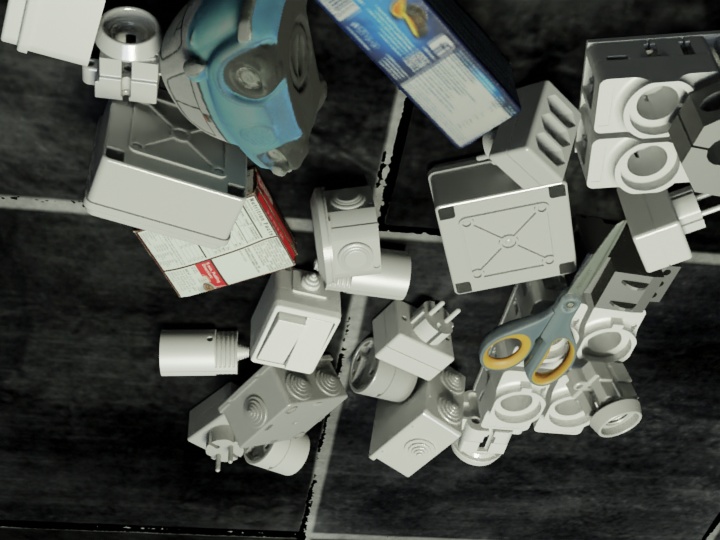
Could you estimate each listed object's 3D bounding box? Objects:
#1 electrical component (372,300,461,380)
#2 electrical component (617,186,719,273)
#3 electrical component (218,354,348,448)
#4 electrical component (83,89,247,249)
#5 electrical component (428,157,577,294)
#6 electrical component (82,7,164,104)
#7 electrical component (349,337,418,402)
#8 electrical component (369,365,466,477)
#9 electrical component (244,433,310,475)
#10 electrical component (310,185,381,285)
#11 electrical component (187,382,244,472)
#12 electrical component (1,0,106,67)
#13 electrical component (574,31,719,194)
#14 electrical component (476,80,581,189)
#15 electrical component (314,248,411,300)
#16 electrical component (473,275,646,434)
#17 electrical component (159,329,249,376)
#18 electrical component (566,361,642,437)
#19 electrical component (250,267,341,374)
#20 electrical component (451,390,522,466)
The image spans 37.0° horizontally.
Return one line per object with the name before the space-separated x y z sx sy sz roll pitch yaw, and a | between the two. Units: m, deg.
electrical component | 0.061 0.054 0.995 0.066 0.047 0.077 26 128 -27
electrical component | 0.263 -0.046 0.895 0.077 0.065 0.047 -21 133 16
electrical component | -0.072 0.127 1.031 0.100 0.048 0.100 -1 145 -50
electrical component | -0.142 -0.080 0.803 0.109 0.108 0.056 16 129 -19
electrical component | 0.120 -0.042 0.896 0.109 0.056 0.108 -11 135 7
electrical component | -0.166 -0.154 0.772 0.066 0.048 0.055 5 142 -9
electrical component | 0.024 0.097 1.031 0.047 0.055 0.055 20 130 -27
electrical component | 0.058 0.141 1.048 0.048 0.099 0.100 34 125 -16
electrical component | -0.085 0.181 1.108 0.047 0.055 0.055 30 126 -34
electrical component | -0.012 -0.030 0.883 0.051 0.080 0.080 -7 135 -3
electrical component | -0.134 0.164 1.071 0.066 0.076 0.047 -36 127 28
electrical component | -0.192 -0.201 0.700 0.057 0.078 0.113 13 133 -19
electrical component | 0.267 -0.121 0.824 0.186 0.060 0.105 -4 135 0
electrical component | 0.122 -0.101 0.837 0.047 0.065 0.077 36 152 -33
electrical component | 0.000 0.000 0.939 0.081 0.043 0.043 8 134 -12
electrical component | 0.186 0.081 1.021 0.105 0.060 0.186 6 134 -9
electrical component | -0.145 0.077 1.006 0.081 0.043 0.043 0 135 -4
electrical component | 0.223 0.116 0.967 0.066 0.055 0.048 6 137 -33
electrical component | -0.057 0.043 0.965 0.062 0.061 0.096 13 133 -17
electrical component | 0.124 0.163 1.102 0.078 0.058 0.057 6 132 -9
